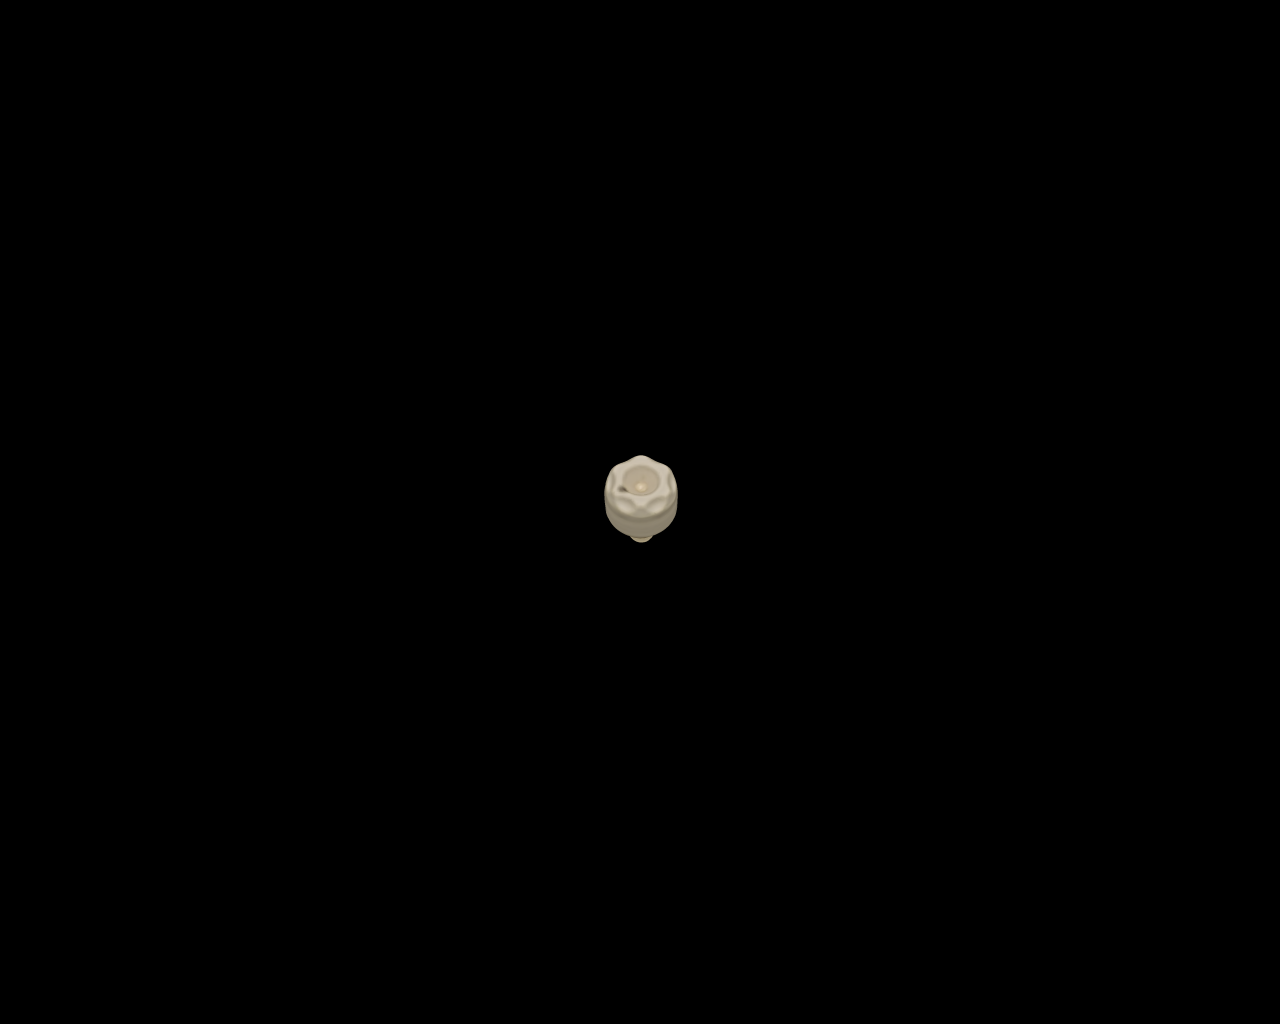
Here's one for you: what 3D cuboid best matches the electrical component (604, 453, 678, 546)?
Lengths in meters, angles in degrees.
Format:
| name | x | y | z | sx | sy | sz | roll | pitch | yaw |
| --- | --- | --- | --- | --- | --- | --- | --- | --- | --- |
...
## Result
| name | x | y | z | sx | sy | sz | roll | pitch | yaw |
| --- | --- | --- | --- | --- | --- | --- | --- | --- | --- |
| electrical component | 0.001 | -0.003 | 0.650 | 0.043 | 0.043 | 0.062 | 0 | -33 | 0 |
